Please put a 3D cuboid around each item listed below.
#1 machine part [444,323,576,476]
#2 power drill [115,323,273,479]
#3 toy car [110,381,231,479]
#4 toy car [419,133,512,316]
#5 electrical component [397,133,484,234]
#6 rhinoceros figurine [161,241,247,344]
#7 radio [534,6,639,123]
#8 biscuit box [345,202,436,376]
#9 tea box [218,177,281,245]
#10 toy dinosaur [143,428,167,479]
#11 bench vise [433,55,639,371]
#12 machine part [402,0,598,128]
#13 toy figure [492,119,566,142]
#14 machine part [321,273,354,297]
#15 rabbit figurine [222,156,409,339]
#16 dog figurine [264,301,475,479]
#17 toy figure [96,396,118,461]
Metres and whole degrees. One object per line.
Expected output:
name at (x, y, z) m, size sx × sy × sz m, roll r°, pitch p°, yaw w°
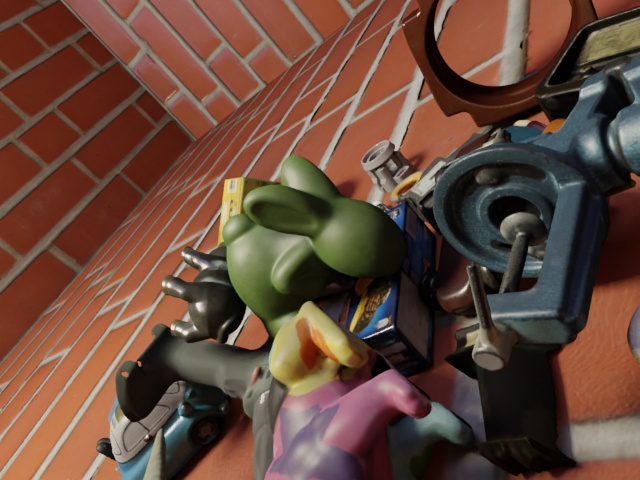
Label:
machine part at (0.133, 0.100, 0.382) m, size 0.084 × 0.039 × 0.139 m, roll -24°, pitch 25°, yaw 21°
power drill at (-0.096, 0.146, 0.542) m, size 0.207 × 0.085 × 0.232 m, roll -5°, pitch 28°, yaw 18°
toy car at (-0.192, 0.215, 0.640) m, size 0.161 × 0.102 × 0.109 m, roll -45°, pitch 21°, yaw -10°
toy car at (0.150, -0.019, 0.522) m, size 0.089 × 0.053 × 0.202 m, roll -37°, pitch 30°, yaw 50°
electrical component at (0.157, -0.070, 0.639) m, size 0.119 × 0.047 × 0.075 m, roll -44°, pitch 22°, yaw -3°
rhinoceros figurine at (-0.099, 0.041, 0.603) m, size 0.112 × 0.073 × 0.190 m, roll -2°, pitch 22°, yaw 12°
radio at (0.323, -0.162, 0.488) m, size 0.131 × 0.073 × 0.230 m, roll -50°, pitch 22°, yaw -17°
biscuit box at (0.076, 0.045, 0.550) m, size 0.063 × 0.059 × 0.203 m, roll -31°, pitch 24°, yaw 30°
tea box at (-0.118, -0.013, 0.867) m, size 0.098 × 0.068 × 0.169 m, roll 10°, pitch 94°, yaw 63°
toy dinosaur at (-0.028, 0.244, 0.205) m, size 0.405 × 0.131 × 0.192 m, roll 14°, pitch 83°, yaw 63°
bench vise at (0.163, -0.017, 0.355) m, size 0.224 × 0.128 × 0.240 m, roll -5°, pitch 39°, yaw 40°
machine part at (0.219, -0.258, 0.657) m, size 0.201 × 0.201 × 0.087 m, roll -21°, pitch 22°, yaw 30°
toy figure at (0.227, -0.091, 0.537) m, size 0.058 × 0.064 × 0.155 m, roll -33°, pitch 17°, yaw -19°
machine part at (-0.024, 0.043, 0.704) m, size 0.243 × 0.079 × 0.079 m, roll -22°, pitch 30°, yaw 44°
rabbit figurine at (-0.001, -0.002, 0.513) m, size 0.170 × 0.159 × 0.121 m, roll -17°, pitch 24°, yaw 37°
dog figurine at (-0.011, 0.175, 0.378) m, size 0.219 × 0.108 × 0.192 m, roll -50°, pitch 45°, yaw -7°
toy figure at (-0.220, 0.213, 0.726) m, size 0.082 × 0.089 × 0.180 m, roll 15°, pitch 68°, yaw 51°
